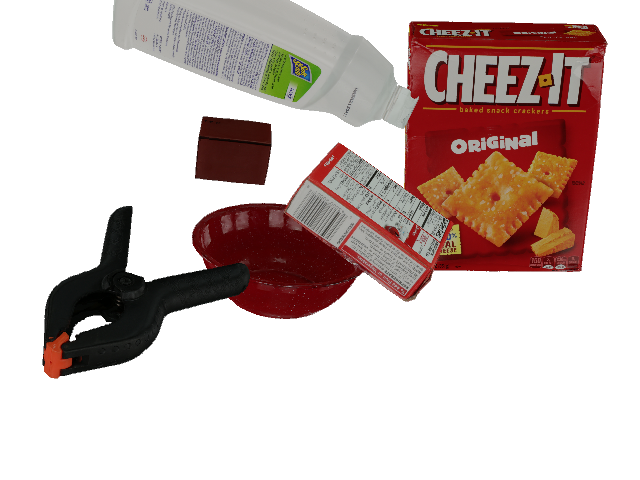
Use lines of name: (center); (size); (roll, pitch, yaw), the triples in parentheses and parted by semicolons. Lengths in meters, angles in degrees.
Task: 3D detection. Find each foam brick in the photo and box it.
foam brick: (-0.093, -0.097, 1.151); (0.078, 0.051, 0.053); (6, 31, -4)

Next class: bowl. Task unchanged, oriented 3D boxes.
bowl: (-0.036, 0.024, 0.958); (0.162, 0.055, 0.162); (6, 26, -3)

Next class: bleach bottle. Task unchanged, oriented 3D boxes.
bleach bottle: (-0.042, -0.152, 0.862); (0.251, 0.068, 0.103); (26, -31, 2)

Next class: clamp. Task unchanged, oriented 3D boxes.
clamp: (-0.144, 0.033, 0.760); (0.120, 0.039, 0.171); (27, 36, 25)

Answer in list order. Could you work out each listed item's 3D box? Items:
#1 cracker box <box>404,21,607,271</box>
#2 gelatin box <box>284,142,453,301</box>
cracker box: (0.155, -0.079, 0.937); (0.164, 0.214, 0.072); (1, 24, 3)
gelatin box: (0.030, -0.012, 0.620); (0.089, 0.030, 0.073); (36, 26, 0)
